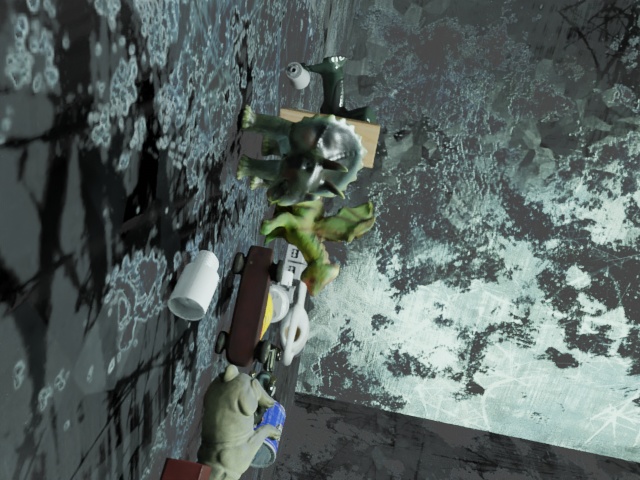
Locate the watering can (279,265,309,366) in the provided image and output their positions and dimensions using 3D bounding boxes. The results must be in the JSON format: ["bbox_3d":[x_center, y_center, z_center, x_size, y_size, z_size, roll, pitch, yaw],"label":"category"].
[{"bbox_3d":[-0.083,0.283,1.850,0.220,0.104,0.354,97,6,-65],"label":"watering can"}]

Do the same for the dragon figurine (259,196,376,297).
[{"bbox_3d":[0.004,-0.058,1.153,0.119,0.243,0.420,89,13,-50],"label":"dragon figurine"}]
